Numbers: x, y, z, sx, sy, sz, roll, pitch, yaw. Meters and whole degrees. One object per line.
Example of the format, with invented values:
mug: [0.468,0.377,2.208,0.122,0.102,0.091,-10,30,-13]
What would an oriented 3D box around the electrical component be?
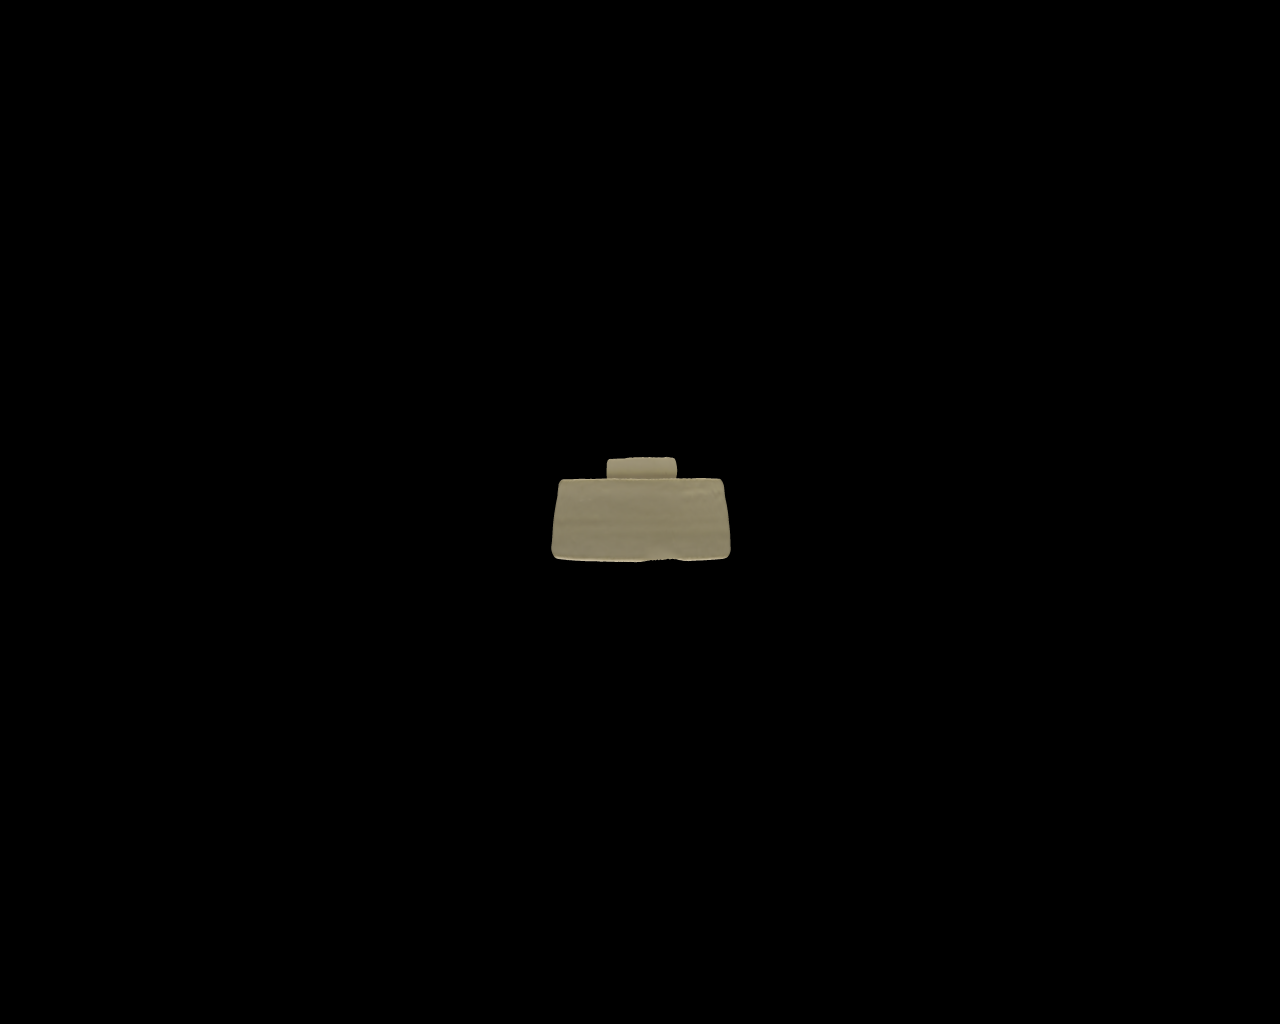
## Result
electrical component: [0.001,-0.003,0.650,0.108,0.060,0.108,0,0,0]
